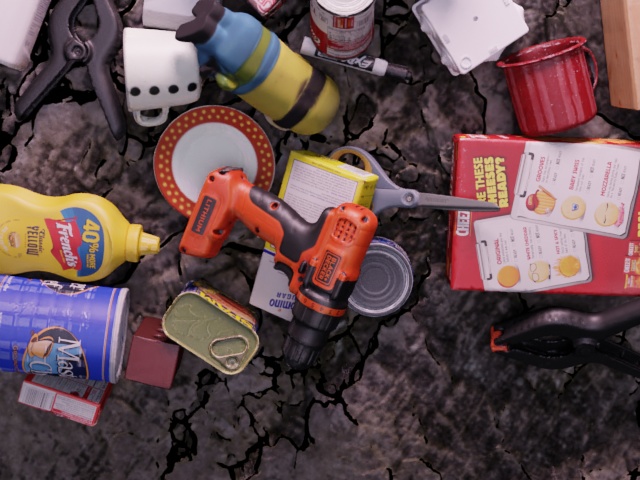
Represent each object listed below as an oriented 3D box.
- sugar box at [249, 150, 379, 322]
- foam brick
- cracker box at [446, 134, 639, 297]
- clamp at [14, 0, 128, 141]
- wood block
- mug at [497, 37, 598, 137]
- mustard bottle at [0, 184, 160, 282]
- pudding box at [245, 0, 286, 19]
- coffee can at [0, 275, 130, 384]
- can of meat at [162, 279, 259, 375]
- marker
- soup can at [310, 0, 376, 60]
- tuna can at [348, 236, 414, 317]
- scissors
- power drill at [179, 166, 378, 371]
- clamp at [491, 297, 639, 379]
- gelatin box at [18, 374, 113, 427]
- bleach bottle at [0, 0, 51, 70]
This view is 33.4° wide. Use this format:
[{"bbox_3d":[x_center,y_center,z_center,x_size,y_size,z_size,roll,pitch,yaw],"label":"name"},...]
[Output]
[{"bbox_3d":[-0.007,0.001,1.139,0.093,0.048,0.176,23,107,24],"label":"sugar box"},{"bbox_3d":[-0.177,0.122,1.163,0.053,0.078,0.051,14,102,-3],"label":"foam brick"},{"bbox_3d":[0.246,-0.028,1.141,0.213,0.072,0.164,2,100,0],"label":"cracker box"},{"bbox_3d":[-0.242,-0.189,1.124,0.120,0.039,0.171,19,100,-6],"label":"clamp"},{"bbox_3d":[0.342,-0.243,1.091,0.091,0.090,0.206,-9,100,0],"label":"wood block"},{"bbox_3d":[0.248,-0.162,1.114,0.117,0.093,0.081,-28,108,-32],"label":"mug"},{"bbox_3d":[-0.268,-0.004,1.148,0.191,0.058,0.096,6,109,-2],"label":"mustard bottle"},{"bbox_3d":[-0.083,-0.276,1.083,0.039,0.090,0.113,-42,97,5],"label":"pudding box"},{"bbox_3d":[-0.280,0.095,1.141,0.140,0.103,0.103,7,101,-5],"label":"coffee can"},{"bbox_3d":[-0.115,0.091,1.154,0.102,0.084,0.057,34,98,-6],"label":"can of meat"},{"bbox_3d":[0.039,-0.191,1.135,0.121,0.020,0.020,16,100,-3],"label":"marker"},{"bbox_3d":[0.024,-0.233,1.076,0.068,0.102,0.068,0,75,0],"label":"soup can"},{"bbox_3d":[0.060,0.041,1.171,0.086,0.034,0.086,0,101,0],"label":"tuna can"},{"bbox_3d":[0.086,-0.062,1.124,0.202,0.016,0.096,-9,89,25],"label":"scissors"},{"bbox_3d":[-0.050,0.020,1.103,0.188,0.057,0.184,27,103,16],"label":"power drill"},{"bbox_3d":[0.292,0.100,1.152,0.210,0.036,0.164,3,138,5],"label":"clamp"},{"bbox_3d":[-0.278,0.166,1.173,0.089,0.073,0.030,19,106,-5],"label":"gelatin box"},{"bbox_3d":[-0.283,-0.299,1.083,0.068,0.102,0.251,24,93,-12],"label":"bleach bottle"}]
